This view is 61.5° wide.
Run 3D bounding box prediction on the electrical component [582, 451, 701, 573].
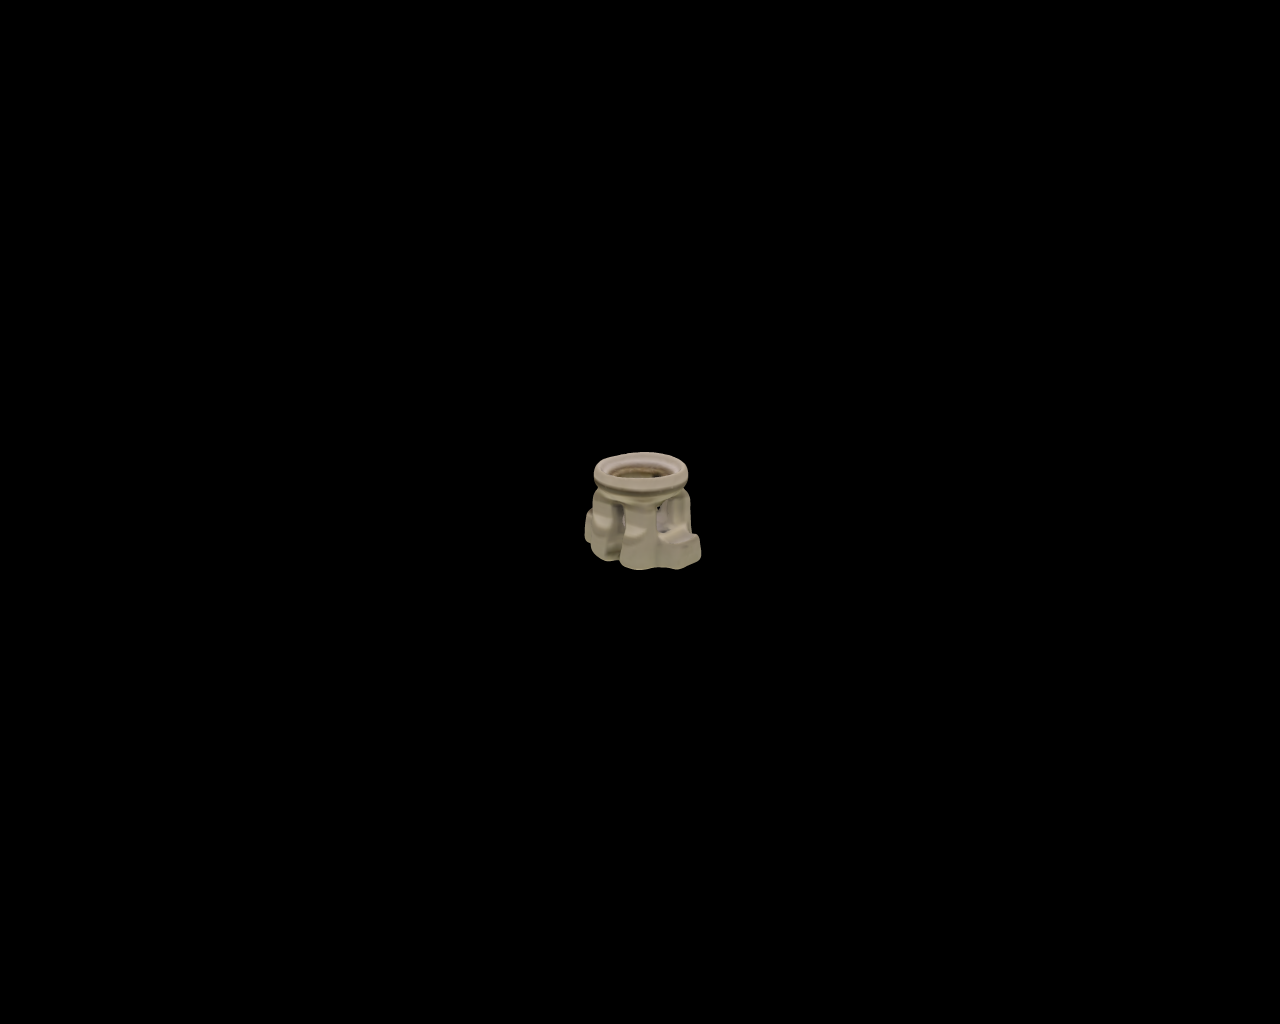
[{"bbox_3d":[0.001,-0.003,0.650,0.078,0.056,0.058,17,27,38],"label":"electrical component"}]
